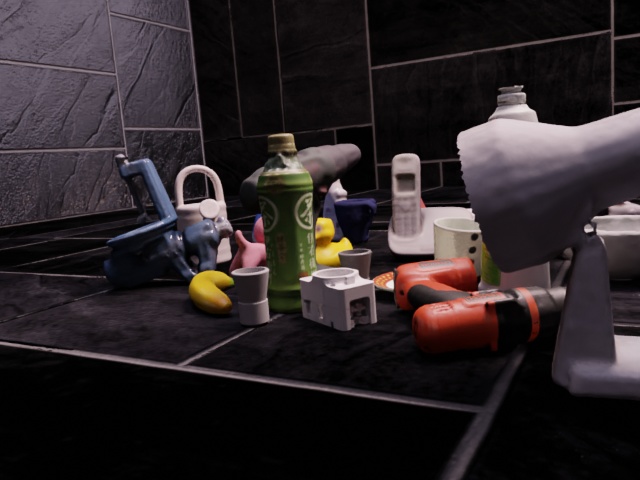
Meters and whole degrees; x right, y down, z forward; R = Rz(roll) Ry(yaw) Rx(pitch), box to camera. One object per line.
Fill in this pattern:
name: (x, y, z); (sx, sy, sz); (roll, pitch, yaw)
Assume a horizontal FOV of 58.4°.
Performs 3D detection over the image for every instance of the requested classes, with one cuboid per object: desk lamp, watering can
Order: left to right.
watering can: (-0.229, -0.050, 1.127); (0.101, 0.194, 0.172); (-12, 11, -43)
desk lamp: (0.213, 0.004, 0.438); (0.202, 0.213, 0.118); (-1, 9, 24)

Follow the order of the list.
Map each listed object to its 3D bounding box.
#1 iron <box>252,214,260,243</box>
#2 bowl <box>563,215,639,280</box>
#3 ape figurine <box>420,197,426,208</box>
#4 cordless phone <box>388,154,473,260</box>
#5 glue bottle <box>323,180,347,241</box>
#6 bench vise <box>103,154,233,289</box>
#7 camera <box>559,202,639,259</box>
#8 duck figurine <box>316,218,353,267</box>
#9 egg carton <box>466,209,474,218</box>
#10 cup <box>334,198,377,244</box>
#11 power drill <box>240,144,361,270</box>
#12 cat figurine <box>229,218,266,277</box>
iron: (-0.090, -0.053, 1.256); (0.119, 0.141, 0.258); (-6, 8, -10)
bowl: (0.403, 0.012, 0.771); (0.167, 0.075, 0.167); (-4, 8, 1)
ape figurine: (0.214, -0.054, 1.274); (0.078, 0.092, 0.076); (-9, 10, -31)
cordless phone: (0.190, -0.060, 0.999); (0.147, 0.185, 0.094); (-2, 9, 14)
glue bottle: (0.037, -0.086, 1.310); (0.037, 0.173, 0.077); (-11, 10, -37)
bench vise: (-0.259, -0.036, 0.954); (0.208, 0.220, 0.121); (-8, 9, -22)
camera: (0.443, -0.031, 0.958); (0.143, 0.101, 0.136); (-5, 8, -5)
duck figurine: (0.009, 0.004, 1.004); (0.105, 0.086, 0.077); (-10, 10, -33)
egg carton: (0.292, -0.022, 1.092); (0.150, 0.069, 0.107); (-5, 8, -1)
cup: (0.086, -0.039, 1.231); (0.092, 0.095, 0.117); (-10, 10, -32)
power drill: (-0.015, -0.037, 0.863); (0.075, 0.208, 0.230); (4, 11, 44)
cat figurine: (-0.095, 0.001, 0.964); (0.067, 0.118, 0.128); (3, 11, 41)
